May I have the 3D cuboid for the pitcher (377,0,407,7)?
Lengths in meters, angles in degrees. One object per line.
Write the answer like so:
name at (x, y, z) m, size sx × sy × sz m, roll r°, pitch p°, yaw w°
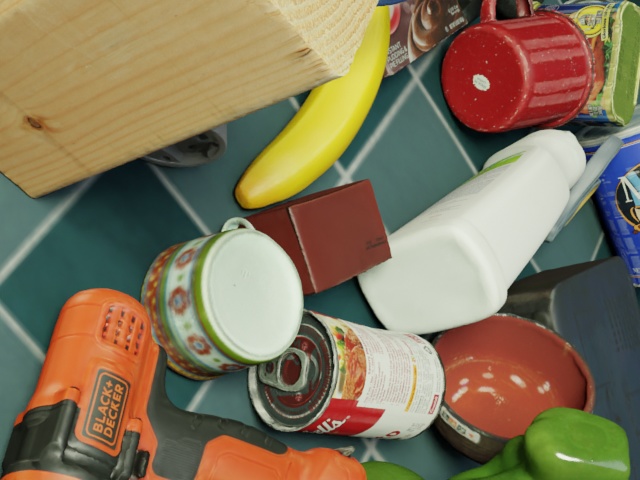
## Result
pitcher at (-0.010, -0.199, 0.581) m, size 0.242 × 0.149 × 0.145 m, roll -37°, pitch 129°, yaw -27°

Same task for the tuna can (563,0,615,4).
tuna can at (0.232, -0.163, 0.911) m, size 0.033 × 0.086 × 0.086 m, roll 8°, pitch 74°, yaw -49°

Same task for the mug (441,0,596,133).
mug at (0.145, -0.137, 0.802) m, size 0.081 × 0.093 × 0.117 m, roll -16°, pitch 105°, yaw -43°

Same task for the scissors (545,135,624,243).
scissors at (0.189, -0.026, 0.823) m, size 0.016 × 0.096 × 0.201 m, roll 36°, pitch 31°, yaw 13°

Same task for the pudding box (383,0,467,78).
pudding box at (0.046, -0.169, 0.744) m, size 0.113 × 0.039 × 0.090 m, roll -40°, pitch 109°, yaw -45°

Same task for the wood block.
wood block at (-0.079, -0.098, 0.459) m, size 0.090 × 0.207 × 0.090 m, roll 45°, pitch 50°, yaw -30°

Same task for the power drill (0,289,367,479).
power drill at (-0.063, 0.135, 0.501) m, size 0.187 × 0.057 × 0.184 m, roll 34°, pitch 47°, yaw -31°

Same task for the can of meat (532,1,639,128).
can of meat at (0.211, -0.142, 0.864) m, size 0.057 × 0.084 × 0.102 m, roll 9°, pitch 88°, yaw -53°

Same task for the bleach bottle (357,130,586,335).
bleach bottle at (0.129, -0.024, 0.745) m, size 0.250 × 0.103 × 0.068 m, roll -38°, pitch 103°, yaw -46°

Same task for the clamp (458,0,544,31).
clamp at (0.140, -0.211, 0.860) m, size 0.171 × 0.039 × 0.120 m, roll 11°, pitch 84°, yaw -48°

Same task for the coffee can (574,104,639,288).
coffee can at (0.292, -0.042, 0.929) m, size 0.102 × 0.103 × 0.140 m, roll -33°, pitch 104°, yaw -47°

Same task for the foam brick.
foam brick at (-0.004, 0.001, 0.631) m, size 0.078 × 0.051 × 0.053 m, roll -21°, pitch 96°, yaw -48°

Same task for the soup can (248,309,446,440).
soup can at (0.017, 0.080, 0.620) m, size 0.102 × 0.069 × 0.068 m, roll 15°, pitch 68°, yaw -45°

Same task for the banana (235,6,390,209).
banana at (0.004, -0.101, 0.659) m, size 0.069 × 0.037 × 0.197 m, roll 20°, pitch 74°, yaw -16°
